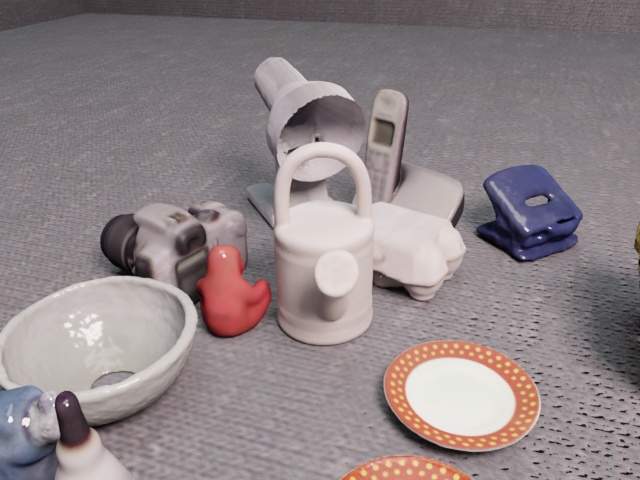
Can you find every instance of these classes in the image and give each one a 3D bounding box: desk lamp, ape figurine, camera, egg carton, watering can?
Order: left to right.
[{"bbox_3d":[-0.176,-0.001,0.663,0.136,0.101,0.143,18,35,30],"label":"camera"},{"bbox_3d":[-0.093,0.046,0.586,0.077,0.092,0.076,11,31,20],"label":"ape figurine"},{"bbox_3d":[-0.033,-0.122,0.759,0.118,0.214,0.202,-15,32,-22],"label":"desk lamp"},{"bbox_3d":[0.007,0.002,0.557,0.101,0.194,0.172,-16,33,-24],"label":"watering can"},{"bbox_3d":[0.087,0.010,0.668,0.149,0.069,0.107,18,34,30],"label":"egg carton"}]

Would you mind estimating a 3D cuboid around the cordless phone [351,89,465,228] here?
[{"bbox_3d":[0.112,-0.089,0.725,0.147,0.185,0.094,22,37,35],"label":"cordless phone"}]

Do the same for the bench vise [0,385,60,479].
[{"bbox_3d":[-0.268,0.088,0.384,0.207,0.220,0.121,-7,30,-10],"label":"bench vise"}]

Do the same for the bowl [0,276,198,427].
[{"bbox_3d":[-0.187,0.105,0.501,0.167,0.075,0.167,-1,29,1],"label":"bowl"}]

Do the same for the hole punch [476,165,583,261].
[{"bbox_3d":[0.269,-0.038,0.725,0.109,0.091,0.100,-15,32,-24],"label":"hole punch"}]

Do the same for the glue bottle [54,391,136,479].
[{"bbox_3d":[-0.122,0.151,0.316,0.037,0.173,0.078,-5,30,-6],"label":"glue bottle"}]
